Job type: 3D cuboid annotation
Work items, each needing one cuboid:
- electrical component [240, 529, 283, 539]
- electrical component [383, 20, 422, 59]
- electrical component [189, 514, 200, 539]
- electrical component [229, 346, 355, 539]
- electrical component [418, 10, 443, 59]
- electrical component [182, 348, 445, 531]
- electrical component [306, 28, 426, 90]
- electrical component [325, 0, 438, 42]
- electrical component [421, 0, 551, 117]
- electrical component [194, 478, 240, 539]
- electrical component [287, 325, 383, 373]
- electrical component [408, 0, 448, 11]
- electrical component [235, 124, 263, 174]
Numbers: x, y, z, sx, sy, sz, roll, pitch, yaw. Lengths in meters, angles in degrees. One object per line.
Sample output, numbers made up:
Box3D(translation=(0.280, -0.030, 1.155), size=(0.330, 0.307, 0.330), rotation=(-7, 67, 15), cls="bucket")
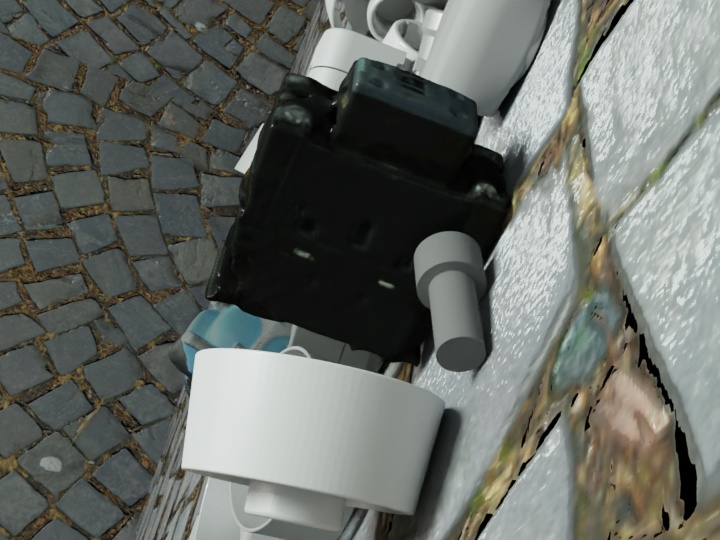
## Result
Box3D(translation=(-0.045, 0.135, 0.642), size=(0.081, 0.042, 0.063), rotation=(-122, 51, -79), cls="electrical component")
Box3D(translation=(0.034, -0.131, 0.709), size=(0.055, 0.055, 0.047), rotation=(-82, 19, -52), cls="electrical component")
Box3D(translation=(-0.096, 0.194, 0.794), size=(0.083, 0.047, 0.075), rotation=(165, 124, -79), cls="electrical component")
Box3D(translation=(-0.029, 0.094, 0.565), size=(0.099, 0.064, 0.099), rotation=(-160, 90, -81), cls="electrical component")
Box3D(translation=(0.052, -0.127, 0.638), size=(0.040, 0.040, 0.046), rotation=(-114, 39, -77), cls="electrical component")
Box3D(translation=(-0.022, 0.076, 0.451), size=(0.108, 0.108, 0.060), rotation=(140, 142, -72), cls="electrical component")
Box3D(translation=(0.014, -0.085, 0.596), size=(0.054, 0.095, 0.059), rotation=(149, 140, -75), cls="electrical component")
Box3D(translation=(0.025, -0.188, 0.754), size=(0.064, 0.099, 0.099), rotation=(-93, 24, -53), cls="electrical component")
Box3D(translation=(0.064, -0.128, 0.551), size=(0.079, 0.044, 0.077), rotation=(-90, 22, -65), cls="electrical component")
Box3D(translation=(-0.079, 0.161, 0.714), size=(0.099, 0.064, 0.099), rotation=(-160, 90, -80), cls="electrical component")
Box3D(translation=(-0.007, 0.026, 0.613), size=(0.061, 0.061, 0.096), rotation=(-80, 6, -46), cls="electrical component")
Box3D(translation=(0.068, -0.202, 0.636), size=(0.108, 0.060, 0.108), rotation=(-160, 90, -81), cls="electrical component")
Box3D(translation=(-0.051, -0.094, 0.966), size=(0.060, 0.108, 0.108), rotation=(-64, 10, 2), cls="electrical component")
